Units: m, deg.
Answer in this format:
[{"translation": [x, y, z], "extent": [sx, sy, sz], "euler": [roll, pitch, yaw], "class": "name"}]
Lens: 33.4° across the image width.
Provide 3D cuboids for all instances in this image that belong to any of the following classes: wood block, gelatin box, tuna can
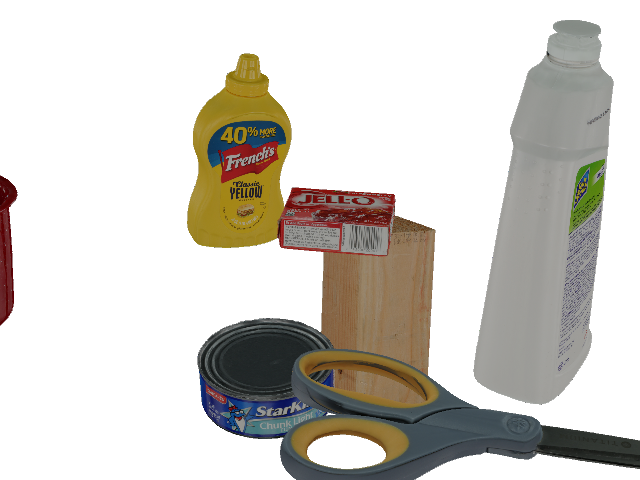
[{"translation": [0.058, 0.083, 1.141], "extent": [0.090, 0.206, 0.091], "euler": [-4, 14, -26], "class": "wood block"}, {"translation": [0.014, -0.017, 0.864], "extent": [0.089, 0.030, 0.073], "euler": [5, 22, 6], "class": "gelatin box"}, {"translation": [-0.033, 0.086, 0.668], "extent": [0.086, 0.034, 0.086], "euler": [-1, 29, 0], "class": "tuna can"}]

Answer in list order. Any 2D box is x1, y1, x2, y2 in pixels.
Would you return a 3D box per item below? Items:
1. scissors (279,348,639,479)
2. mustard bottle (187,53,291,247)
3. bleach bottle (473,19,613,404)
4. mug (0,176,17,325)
[{"translation": [0.071, 0.092, 0.455], "extent": [0.202, 0.016, 0.096], "euler": [16, 34, 23], "class": "scissors"}, {"translation": [-0.077, -0.088, 1.041], "extent": [0.096, 0.192, 0.058], "euler": [-4, 29, -21], "class": "mustard bottle"}, {"translation": [0.151, -0.020, 0.692], "extent": [0.068, 0.251, 0.102], "euler": [17, 34, 25], "class": "bleach bottle"}, {"translation": [-0.235, 0.014, 0.635], "extent": [0.093, 0.081, 0.117], "euler": [17, 28, 27], "class": "mug"}]
